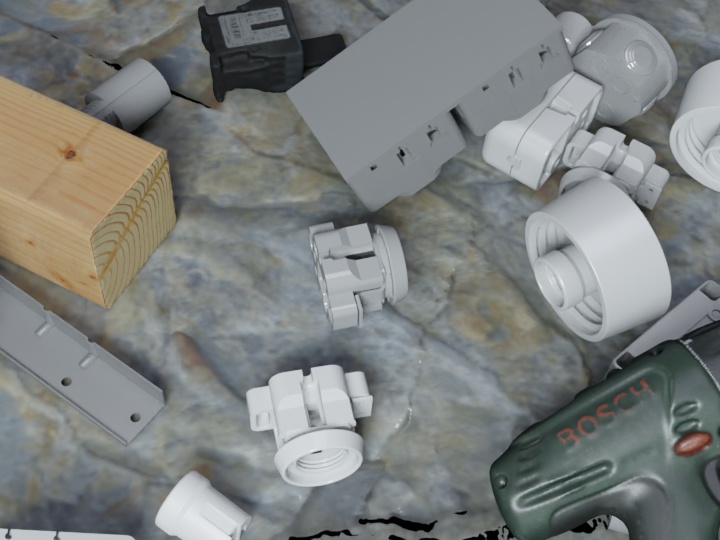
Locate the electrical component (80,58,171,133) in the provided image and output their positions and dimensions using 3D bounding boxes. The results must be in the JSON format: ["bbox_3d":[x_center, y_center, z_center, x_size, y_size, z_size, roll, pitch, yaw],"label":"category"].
[{"bbox_3d":[-0.191,-0.124,0.833,0.043,0.043,0.081,35,61,18],"label":"electrical component"}]

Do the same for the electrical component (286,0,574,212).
[{"bbox_3d":[0.053,-0.140,0.808,0.186,0.060,0.105,-35,55,4],"label":"electrical component"}]

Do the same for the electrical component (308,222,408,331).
[{"bbox_3d":[0.000,0.000,0.755,0.057,0.058,0.078,-11,57,-8],"label":"electrical component"}]

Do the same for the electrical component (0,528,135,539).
[{"bbox_3d":[-0.179,0.179,0.612,0.089,0.055,0.050,9,62,-22],"label":"electrical component"}]

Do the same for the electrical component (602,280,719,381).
[{"bbox_3d":[0.234,0.080,0.717,0.109,0.056,0.109,-35,65,-24],"label":"electrical component"}]

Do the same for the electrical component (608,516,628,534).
[{"bbox_3d":[0.183,0.151,0.676,0.046,0.040,0.040,12,56,11],"label":"electrical component"}]

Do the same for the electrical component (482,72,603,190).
[{"bbox_3d":[0.140,-0.117,0.845,0.059,0.053,0.095,32,60,17],"label":"electrical component"}]

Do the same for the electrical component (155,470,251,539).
[{"bbox_3d":[-0.095,0.152,0.657,0.046,0.040,0.040,33,60,10],"label":"electrical component"}]

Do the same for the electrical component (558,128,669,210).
[{"bbox_3d":[0.185,-0.065,0.812,0.078,0.058,0.057,29,56,15],"label":"electrical component"}]

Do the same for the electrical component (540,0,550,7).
[{"bbox_3d":[0.140,-0.232,0.921,0.045,0.055,0.045,2,56,-3],"label":"electrical component"}]

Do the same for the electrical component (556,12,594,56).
[{"bbox_3d":[0.164,-0.182,0.899,0.040,0.040,0.078,33,60,17],"label":"electrical component"}]

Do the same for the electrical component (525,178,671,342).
[{"bbox_3d":[0.155,-0.002,0.740,0.060,0.108,0.108,-26,61,-13],"label":"electrical component"}]

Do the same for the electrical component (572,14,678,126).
[{"bbox_3d":[0.209,-0.160,0.865,0.080,0.080,0.051,38,67,20],"label":"electrical component"}]

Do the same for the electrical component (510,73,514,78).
[{"bbox_3d":[0.111,-0.180,0.891,0.066,0.048,0.055,30,66,18],"label":"electrical component"}]

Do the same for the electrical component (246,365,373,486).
[{"bbox_3d":[-0.029,0.101,0.685,0.078,0.058,0.057,-8,54,-10],"label":"electrical component"}]

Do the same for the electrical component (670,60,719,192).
[{"bbox_3d":[0.289,-0.100,0.815,0.108,0.108,0.060,26,64,13],"label":"electrical component"}]
